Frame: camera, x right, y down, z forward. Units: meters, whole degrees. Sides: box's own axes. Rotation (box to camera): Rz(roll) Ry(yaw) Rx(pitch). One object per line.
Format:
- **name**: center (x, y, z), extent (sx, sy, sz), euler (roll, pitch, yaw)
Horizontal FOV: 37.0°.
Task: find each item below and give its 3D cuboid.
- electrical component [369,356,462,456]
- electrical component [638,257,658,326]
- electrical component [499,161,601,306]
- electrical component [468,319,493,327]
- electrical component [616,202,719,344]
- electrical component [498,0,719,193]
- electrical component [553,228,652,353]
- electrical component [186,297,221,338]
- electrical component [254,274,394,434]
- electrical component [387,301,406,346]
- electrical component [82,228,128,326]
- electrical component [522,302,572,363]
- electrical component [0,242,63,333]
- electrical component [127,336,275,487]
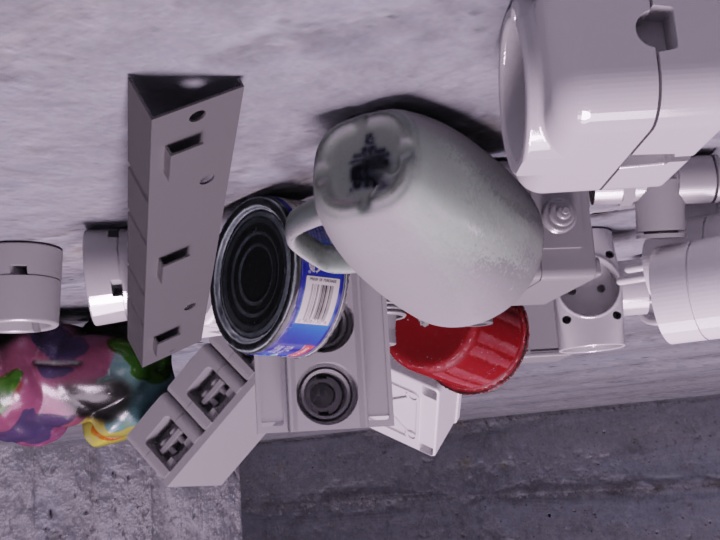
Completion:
- **electrical component**: center (0.030, 0.093, 0.923), extent (0.109, 0.056, 0.108), euler (22, 144, 19)
- **electrical component**: center (0.258, 0.011, 0.792), extent (0.095, 0.053, 0.059), euler (-14, 165, 41)
- **electrical component**: center (0.082, -0.019, 0.561), extent (0.061, 0.061, 0.096), euler (-2, 169, -10)
- **electrical component**: center (0.071, 0.004, 0.669), extent (0.048, 0.062, 0.048), euler (-4, 169, -1)
- **electrical component**: center (0.180, -0.002, 0.596), extent (0.074, 0.052, 0.138), euler (-10, -164, 32)
- **electrical component**: center (0.081, -0.062, 0.364), extent (0.059, 0.053, 0.095), euler (-4, 169, -1)
- **electrical component**: center (0.167, 0.013, 0.709), extent (0.079, 0.077, 0.044), euler (-5, 169, 5)
- **electrical component**: center (-0.101, 0.015, 0.699), extent (0.089, 0.050, 0.056), euler (-9, 168, 25)
- **electrical component**: center (-0.025, 0.034, 0.638), extent (0.079, 0.121, 0.063), euler (-2, 171, -9)
- **electrical component**: center (0.014, 0.021, 0.740), extent (0.043, 0.062, 0.043), euler (-4, 168, -1)
- **electrical component**: center (-0.131, 0.002, 0.619), extent (0.047, 0.055, 0.055), euler (-6, 169, -7)
- **electrical component**: center (0.126, 0.047, 0.908), extent (0.096, 0.061, 0.061), euler (-3, 169, -5)
- **electrical component**: center (-0.210, 0.012, 0.656), extent (0.055, 0.047, 0.055), euler (-4, 169, -1)
- **electrical component**: center (-0.103, 0.094, 0.850), extent (0.150, 0.062, 0.089), euler (-50, 158, 6)
